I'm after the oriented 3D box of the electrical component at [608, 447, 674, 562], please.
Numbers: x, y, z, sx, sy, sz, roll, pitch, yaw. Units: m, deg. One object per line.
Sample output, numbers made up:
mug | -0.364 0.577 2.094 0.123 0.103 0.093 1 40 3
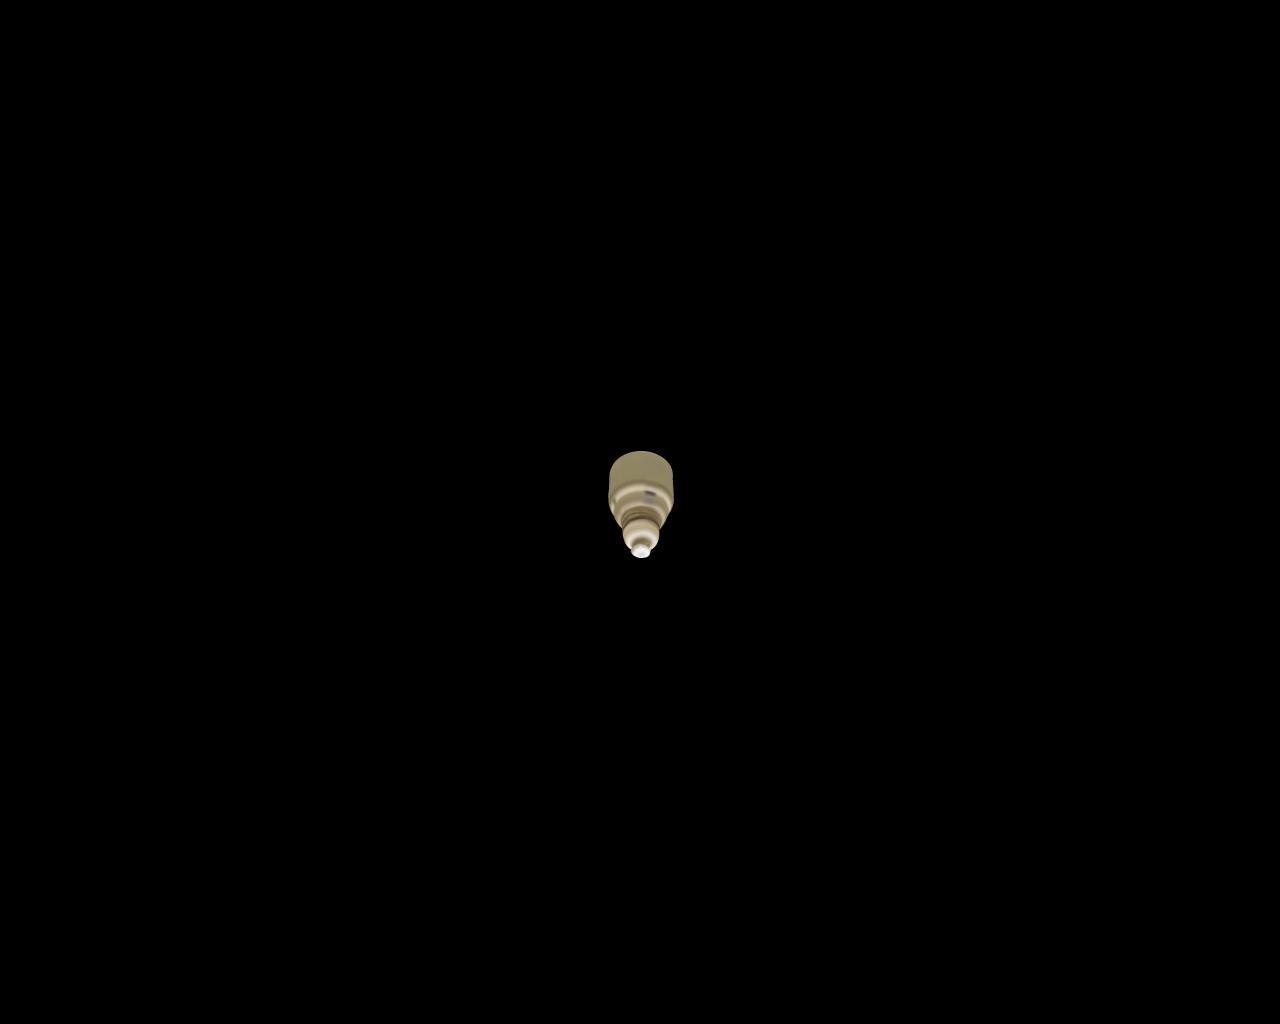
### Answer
electrical component | 0.001 -0.003 0.650 0.040 0.078 0.040 0 -45 0
